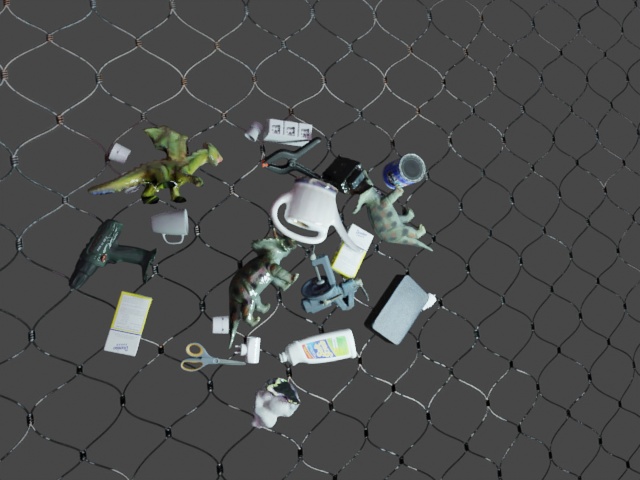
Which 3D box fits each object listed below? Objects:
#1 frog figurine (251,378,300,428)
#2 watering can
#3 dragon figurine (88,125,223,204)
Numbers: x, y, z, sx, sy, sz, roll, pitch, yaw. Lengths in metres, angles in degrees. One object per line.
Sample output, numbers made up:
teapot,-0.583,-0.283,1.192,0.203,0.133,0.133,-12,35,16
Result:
frog figurine,-0.148,0.526,1.640,0.136,0.125,0.157,23,114,-24
watering can,0.005,-0.088,1.748,0.347,0.103,0.227,17,77,-13
dragon figurine,-0.498,-0.245,1.600,0.411,0.120,0.247,-1,64,-26
